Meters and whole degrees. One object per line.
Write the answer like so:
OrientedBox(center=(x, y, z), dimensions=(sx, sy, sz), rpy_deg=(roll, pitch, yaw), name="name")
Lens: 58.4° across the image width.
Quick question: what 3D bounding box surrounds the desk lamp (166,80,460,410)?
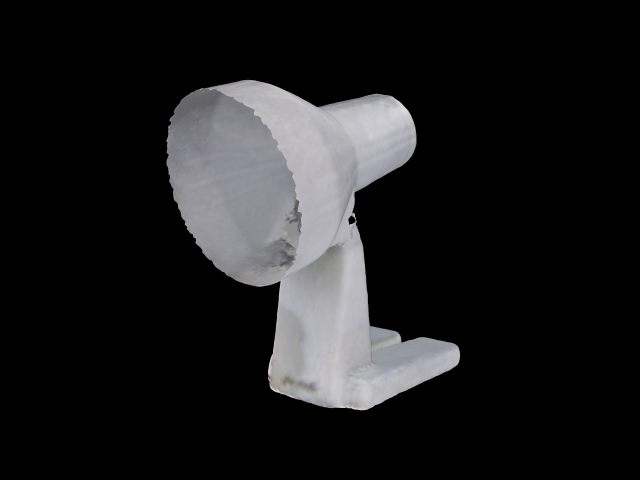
OrientedBox(center=(0.004, 0.001, 0.400), dimensions=(0.117, 0.213, 0.204), rpy_deg=(6, 9, 43), name="desk lamp")
